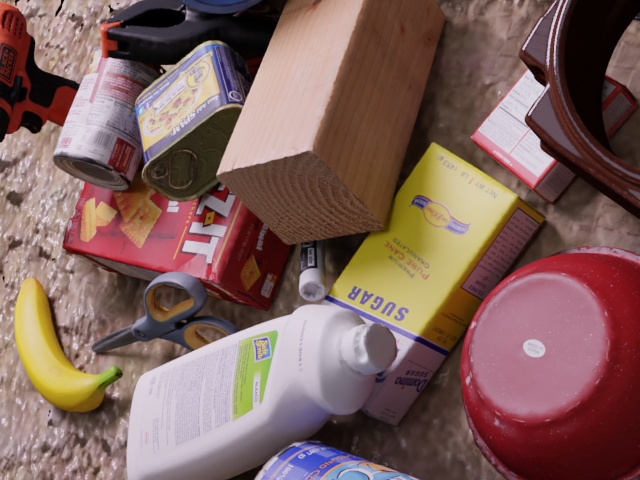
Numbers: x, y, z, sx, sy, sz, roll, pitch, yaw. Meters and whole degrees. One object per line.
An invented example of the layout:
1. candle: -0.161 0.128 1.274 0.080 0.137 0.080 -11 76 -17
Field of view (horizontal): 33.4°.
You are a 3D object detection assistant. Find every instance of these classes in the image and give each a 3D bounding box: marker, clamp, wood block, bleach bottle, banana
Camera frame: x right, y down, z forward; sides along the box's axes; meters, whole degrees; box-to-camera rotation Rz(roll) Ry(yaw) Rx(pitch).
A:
1. marker: -0.005 0.001 0.798 0.020 0.020 0.121 -35 28 22
2. clamp: -0.098 -0.182 0.878 0.120 0.171 0.039 -120 29 -52
3. wood block: 0.013 -0.109 0.782 0.091 0.090 0.206 -10 49 38
4. bleach bottle: -0.042 0.110 0.729 0.251 0.068 0.102 -26 55 46
5. banana: -0.238 0.103 0.966 0.069 0.037 0.198 -51 45 -5

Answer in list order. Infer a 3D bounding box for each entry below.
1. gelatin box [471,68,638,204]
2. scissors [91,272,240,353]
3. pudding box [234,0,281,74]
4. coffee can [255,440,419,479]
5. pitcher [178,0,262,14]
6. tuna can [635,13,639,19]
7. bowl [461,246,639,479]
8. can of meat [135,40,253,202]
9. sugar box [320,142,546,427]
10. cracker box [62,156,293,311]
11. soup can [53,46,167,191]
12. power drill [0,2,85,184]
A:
1. gelatin box: 0.157 -0.080 0.719 0.089 0.030 0.073 -50 45 8
2. scissors: -0.127 0.083 0.881 0.016 0.096 0.202 -56 6 -35
3. pudding box: -0.084 -0.185 0.939 0.090 0.039 0.114 -17 42 -20
4. coffee can: 0.034 0.188 0.641 0.141 0.102 0.103 11 76 43
5. pitcher: -0.078 -0.271 0.879 0.149 0.145 0.243 -21 32 4
6. tuna can: 0.225 -0.193 0.713 0.086 0.033 0.086 -19 58 33
7. bowl: 0.142 0.071 0.639 0.162 0.055 0.162 -19 58 33
8. can of meat: -0.094 -0.093 0.825 0.102 0.057 0.084 -34 48 19
9. sugar box: 0.064 0.029 0.733 0.176 0.048 0.093 -54 45 4
10. cracker box: -0.109 -0.043 0.900 0.214 0.072 0.164 10 76 43
11. soup can: -0.172 -0.100 0.883 0.069 0.068 0.102 4 70 42
12. power drill: -0.249 -0.099 0.968 0.057 0.187 0.184 -13 60 34
